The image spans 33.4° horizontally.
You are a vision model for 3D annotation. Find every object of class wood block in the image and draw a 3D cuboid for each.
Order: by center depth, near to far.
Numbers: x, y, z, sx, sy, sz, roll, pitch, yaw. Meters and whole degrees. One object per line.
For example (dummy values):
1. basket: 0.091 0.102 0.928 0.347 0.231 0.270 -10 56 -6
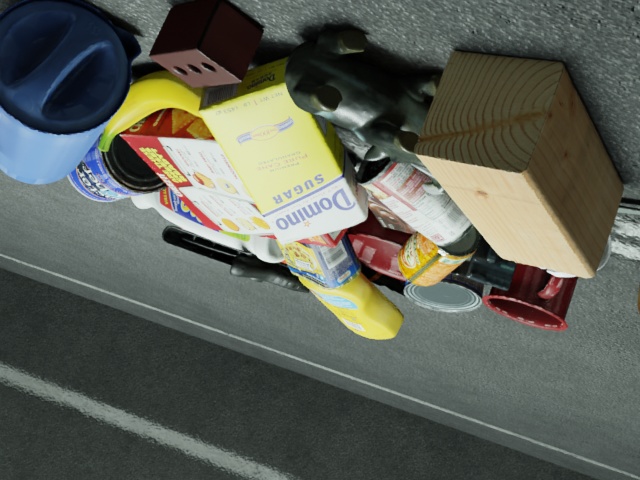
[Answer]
1. wood block: 0.164 -0.053 0.841 0.091 0.090 0.205 14 165 32

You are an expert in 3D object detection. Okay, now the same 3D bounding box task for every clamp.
1. clamp: -0.091 0.029 1.368 0.165 0.036 0.209 23 -177 40

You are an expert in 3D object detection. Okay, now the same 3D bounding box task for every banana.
1. banana: -0.156 -0.136 1.063 0.037 0.069 0.198 2 172 -43

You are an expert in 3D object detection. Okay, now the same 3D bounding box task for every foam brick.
1. foam brick: -0.095 -0.164 0.889 0.053 0.051 0.078 31 164 -35

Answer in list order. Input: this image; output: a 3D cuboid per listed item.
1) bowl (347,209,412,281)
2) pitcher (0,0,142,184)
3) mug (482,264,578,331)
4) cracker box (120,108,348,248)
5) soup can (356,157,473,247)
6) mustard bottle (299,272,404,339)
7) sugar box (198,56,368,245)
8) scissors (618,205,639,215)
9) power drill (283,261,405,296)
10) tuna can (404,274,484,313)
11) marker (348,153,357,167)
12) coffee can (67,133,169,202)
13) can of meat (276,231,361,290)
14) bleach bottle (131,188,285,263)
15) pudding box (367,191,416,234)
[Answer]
1. bowl: 0.093 0.001 1.237 0.162 0.055 0.162 20 167 5
2. pitcher: -0.281 -0.131 1.055 0.149 0.145 0.243 21 162 -14
3. mug: 0.230 0.039 1.116 0.093 0.081 0.117 22 167 -2
4. cracker box: -0.082 -0.077 1.115 0.214 0.072 0.164 9 148 45
5. soup can: 0.093 -0.049 0.977 0.102 0.068 0.069 37 162 -18
6. mustard bottle: 0.027 0.059 1.337 0.096 0.058 0.191 20 164 39
7. sugar box: -0.029 -0.076 0.962 0.093 0.048 0.176 -15 130 18
8. scissors: 0.212 -0.043 0.965 0.096 0.016 0.202 31 164 -35
9. power drill: 0.027 0.024 1.433 0.184 0.057 0.188 32 160 -26
10. tuna can: 0.136 0.048 1.162 0.086 0.033 0.086 10 157 4
11. marker: -0.002 -0.081 1.138 0.020 0.020 0.121 30 164 -34
12. coffee can: -0.228 -0.099 1.238 0.102 0.103 0.141 28 165 -26
13. can of meat: -0.008 0.001 1.188 0.102 0.057 0.084 24 145 50
14. bleach bottle: -0.148 -0.048 1.317 0.251 0.102 0.068 13 -175 28
15. pudding box: 0.096 -0.040 1.105 0.090 0.039 0.113 14 165 25
